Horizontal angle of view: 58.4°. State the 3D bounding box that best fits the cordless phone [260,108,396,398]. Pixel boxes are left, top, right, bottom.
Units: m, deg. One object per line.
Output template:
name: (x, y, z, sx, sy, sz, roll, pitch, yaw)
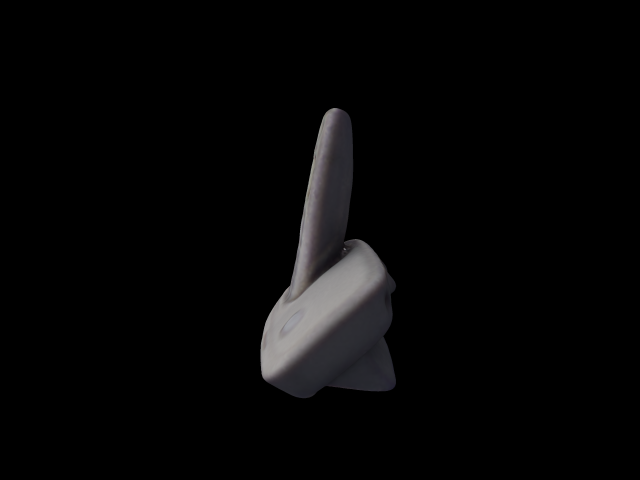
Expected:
cordless phone: (0.004, 0.001, 0.400, 0.094, 0.185, 0.147, -1, 11, -7)
